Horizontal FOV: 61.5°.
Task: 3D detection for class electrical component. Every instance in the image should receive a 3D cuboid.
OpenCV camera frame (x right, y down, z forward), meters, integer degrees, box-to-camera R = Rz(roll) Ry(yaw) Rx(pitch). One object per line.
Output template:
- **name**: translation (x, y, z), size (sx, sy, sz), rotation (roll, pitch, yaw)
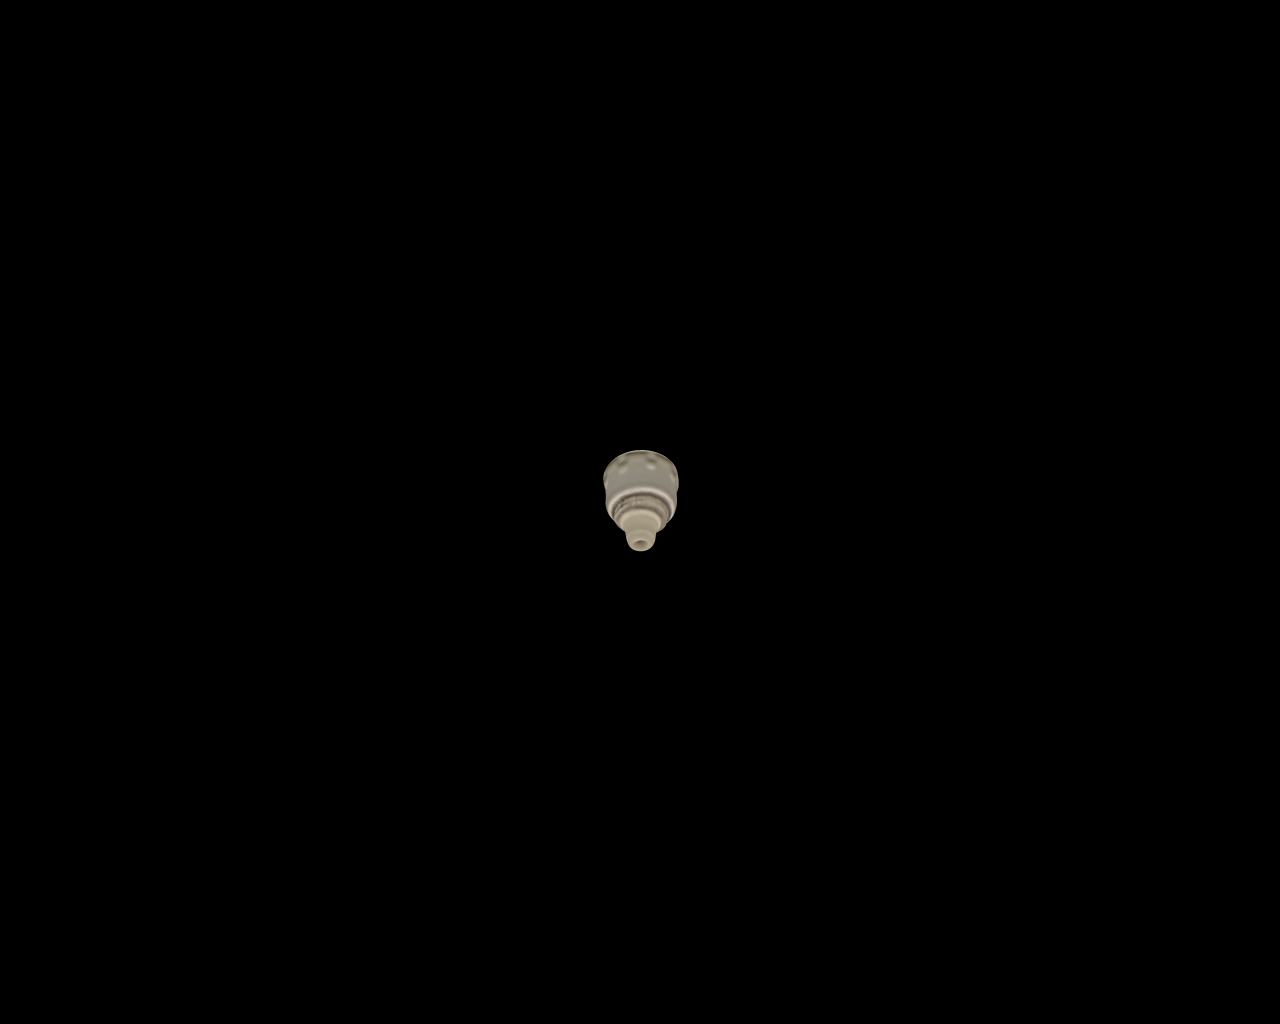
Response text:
- **electrical component**: translation (0.001, -0.003, 0.650), size (0.048, 0.062, 0.048), rotation (0, -42, 0)
